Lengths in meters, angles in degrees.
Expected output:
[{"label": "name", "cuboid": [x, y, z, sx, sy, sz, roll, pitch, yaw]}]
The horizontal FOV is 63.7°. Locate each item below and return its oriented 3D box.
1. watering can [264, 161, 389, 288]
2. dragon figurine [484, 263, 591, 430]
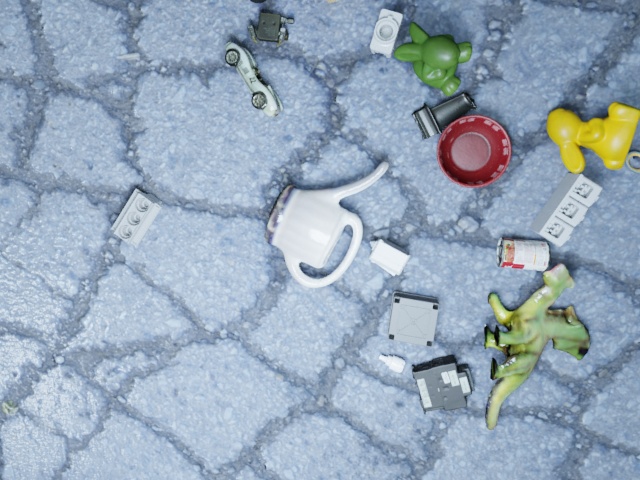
[{"label": "watering can", "cuboid": [0.004, -0.060, 1.197, 0.225, 0.104, 0.345, 26, 100, 6]}, {"label": "dragon figurine", "cuboid": [0.498, 0.243, 1.168, 0.243, 0.124, 0.405, -1, 105, 0]}]
